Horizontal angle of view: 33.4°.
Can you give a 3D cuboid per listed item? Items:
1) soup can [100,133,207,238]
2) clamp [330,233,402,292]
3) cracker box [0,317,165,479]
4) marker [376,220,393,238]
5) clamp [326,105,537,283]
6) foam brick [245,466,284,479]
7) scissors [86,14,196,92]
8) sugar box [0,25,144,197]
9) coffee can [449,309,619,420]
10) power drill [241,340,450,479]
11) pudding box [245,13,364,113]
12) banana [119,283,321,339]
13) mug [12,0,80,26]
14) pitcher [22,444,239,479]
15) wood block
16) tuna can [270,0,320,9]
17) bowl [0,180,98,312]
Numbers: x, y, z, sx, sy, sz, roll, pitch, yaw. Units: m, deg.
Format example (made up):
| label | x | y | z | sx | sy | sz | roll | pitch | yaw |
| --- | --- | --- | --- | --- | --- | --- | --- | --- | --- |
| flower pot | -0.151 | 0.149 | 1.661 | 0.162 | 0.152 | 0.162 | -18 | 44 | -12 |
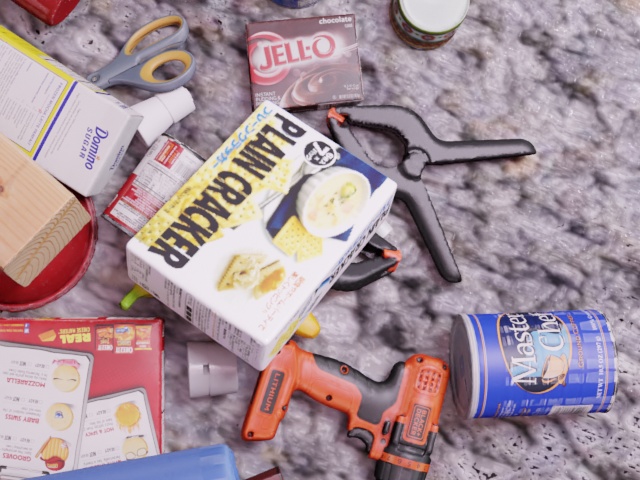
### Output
| label | x | y | z | sx | sy | sz | roll | pitch | yaw |
| --- | --- | --- | --- | --- | --- | --- | --- | --- | --- |
| soup can | -0.156 | -0.045 | 1.040 | 0.068 | 0.068 | 0.102 | 35 | 84 | -1 |
| clamp | -0.007 | 0.001 | 1.057 | 0.171 | 0.039 | 0.120 | 1 | 66 | -15 |
| cracker box | -0.230 | 0.181 | 1.017 | 0.164 | 0.072 | 0.214 | 0 | 87 | -3 |
| marker | 0.028 | -0.050 | 1.079 | 0.020 | 0.020 | 0.121 | -41 | 89 | -6 |
| clamp | 0.104 | -0.081 | 1.077 | 0.210 | 0.036 | 0.164 | 38 | 84 | 0 |
| foam brick | -0.049 | 0.267 | 1.033 | 0.051 | 0.053 | 0.078 | -22 | 87 | -6 |
| scissors | -0.205 | -0.149 | 1.053 | 0.201 | 0.016 | 0.096 | -39 | 59 | -6 |
| sugar box | -0.267 | -0.126 | 1.029 | 0.176 | 0.048 | 0.093 | 33 | 100 | 5 |
| coffee can | 0.205 | 0.120 | 1.037 | 0.140 | 0.103 | 0.103 | -2 | 86 | -5 |
| power drill | 0.021 | 0.184 | 1.044 | 0.187 | 0.057 | 0.184 | 17 | 81 | -6 |
| pudding box | -0.016 | -0.176 | 1.074 | 0.113 | 0.039 | 0.090 | -6 | 86 | -4 |
| banana | -0.095 | 0.054 | 1.046 | 0.197 | 0.037 | 0.069 | 9 | 64 | -11 |
| mug | -0.265 | -0.273 | 1.039 | 0.081 | 0.093 | 0.117 | 35 | 81 | -6 |
| pitcher | -0.183 | 0.263 | 0.925 | 0.242 | 0.149 | 0.145 | -12 | 74 | -7 |
| wood block | -0.320 | -0.063 | 0.963 | 0.206 | 0.090 | 0.090 | 41 | 80 | 7 |
| tuna can | -0.026 | -0.281 | 1.085 | 0.086 | 0.034 | 0.086 | 0 | 86 | -1 |
| bowl | -0.300 | -0.012 | 1.034 | 0.162 | 0.055 | 0.162 | 0 | 85 | -4 |
